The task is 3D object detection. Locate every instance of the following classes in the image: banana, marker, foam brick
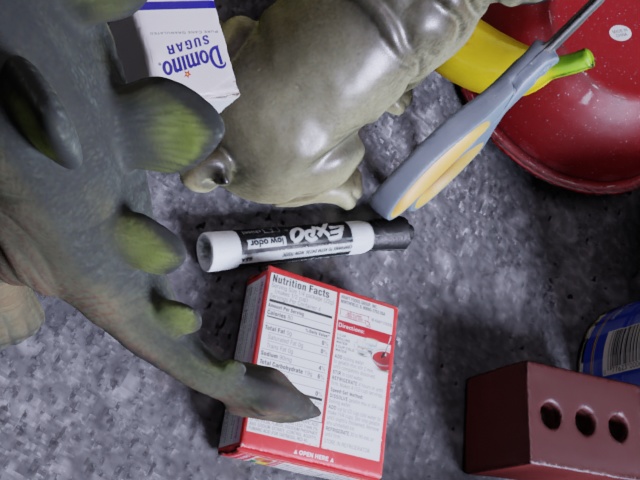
[{"bbox_3d":[0.061,-0.143,0.590,0.198,0.070,0.037,47,22,9],"label":"banana"},{"bbox_3d":[-0.003,0.001,0.533,0.120,0.020,0.020,-6,77,-31],"label":"marker"},{"bbox_3d":[0.121,0.098,0.553,0.078,0.051,0.053,13,67,-26],"label":"foam brick"}]

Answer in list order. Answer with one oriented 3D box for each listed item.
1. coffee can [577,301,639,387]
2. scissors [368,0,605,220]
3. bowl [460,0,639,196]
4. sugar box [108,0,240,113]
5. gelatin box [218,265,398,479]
[{"bbox_3d":[0.223,0.069,0.568,0.102,0.141,0.103,10,69,-27],"label":"coffee can"},{"bbox_3d":[0.101,-0.079,0.545,0.201,0.096,0.016,-42,80,-6],"label":"scissors"},{"bbox_3d":[0.162,-0.110,0.626,0.162,0.055,0.162,7,68,-16],"label":"bowl"},{"bbox_3d":[-0.093,-0.127,0.480,0.048,0.093,0.176,-13,82,-33],"label":"sugar box"},{"bbox_3d":[-0.004,0.064,0.505,0.073,0.030,0.089,18,65,-23],"label":"gelatin box"}]
